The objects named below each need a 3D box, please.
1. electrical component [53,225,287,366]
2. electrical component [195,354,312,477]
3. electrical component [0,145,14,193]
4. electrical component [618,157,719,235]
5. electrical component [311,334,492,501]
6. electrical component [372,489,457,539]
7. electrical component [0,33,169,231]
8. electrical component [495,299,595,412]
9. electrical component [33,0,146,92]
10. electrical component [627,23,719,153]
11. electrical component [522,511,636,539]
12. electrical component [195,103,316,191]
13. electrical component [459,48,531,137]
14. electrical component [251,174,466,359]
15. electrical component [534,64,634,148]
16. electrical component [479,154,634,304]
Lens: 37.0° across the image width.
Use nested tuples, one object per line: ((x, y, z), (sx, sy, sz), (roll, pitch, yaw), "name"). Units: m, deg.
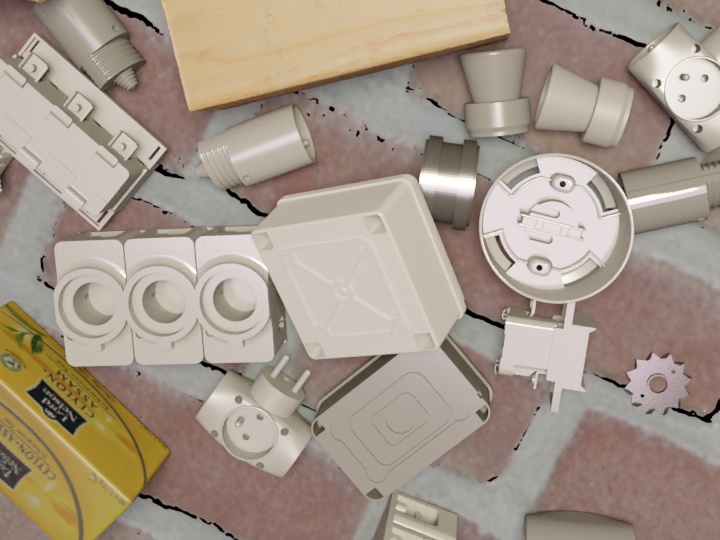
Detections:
((-0.133, 0.018, 0.764), (0.150, 0.061, 0.089), (-2, 101, 7), "electrical component")
((-0.067, 0.098, 0.782), (0.077, 0.044, 0.079), (35, 103, -1), "electrical component")
((-0.298, -0.079, 0.763), (0.096, 0.061, 0.061), (40, 103, -3), "electrical component")
((0.218, -0.053, 0.721), (0.081, 0.043, 0.043), (-12, 100, 9), "electrical component")
((0.030, 0.098, 0.765), (0.113, 0.057, 0.078), (-39, 95, 12), "electrical component")
((0.016, 0.269, 0.776), (0.060, 0.105, 0.186), (21, 103, 2), "electrical component")
((-0.208, -0.094, 0.749), (0.121, 0.063, 0.078), (41, 103, -3), "electrical component")
((0.129, 0.053, 0.753), (0.064, 0.042, 0.081), (8, 102, 8), "electrical component")
((-0.183, -0.158, 0.743), (0.043, 0.043, 0.081), (-37, 95, 12), "electrical component")
((0.231, -0.131, 0.703), (0.079, 0.044, 0.077), (-43, 94, 12), "electrical component")
((0.157, 0.220, 0.782), (0.077, 0.043, 0.079), (4, 102, 5), "electrical component")
((-0.076, -0.081, 0.747), (0.081, 0.043, 0.043), (-19, 99, 10), "electrical component")
((0.091, -0.119, 0.720), (0.045, 0.045, 0.055), (-5, 101, 7), "electrical component")
((0.000, 0.000, 0.718), (0.109, 0.056, 0.108), (-7, 118, 34), "electrical component")
((0.149, -0.108, 0.716), (0.055, 0.045, 0.045), (16, 103, 3), "electrical component")
((0.130, -0.031, 0.724), (0.099, 0.064, 0.099), (1, 102, 6), "electrical component")
